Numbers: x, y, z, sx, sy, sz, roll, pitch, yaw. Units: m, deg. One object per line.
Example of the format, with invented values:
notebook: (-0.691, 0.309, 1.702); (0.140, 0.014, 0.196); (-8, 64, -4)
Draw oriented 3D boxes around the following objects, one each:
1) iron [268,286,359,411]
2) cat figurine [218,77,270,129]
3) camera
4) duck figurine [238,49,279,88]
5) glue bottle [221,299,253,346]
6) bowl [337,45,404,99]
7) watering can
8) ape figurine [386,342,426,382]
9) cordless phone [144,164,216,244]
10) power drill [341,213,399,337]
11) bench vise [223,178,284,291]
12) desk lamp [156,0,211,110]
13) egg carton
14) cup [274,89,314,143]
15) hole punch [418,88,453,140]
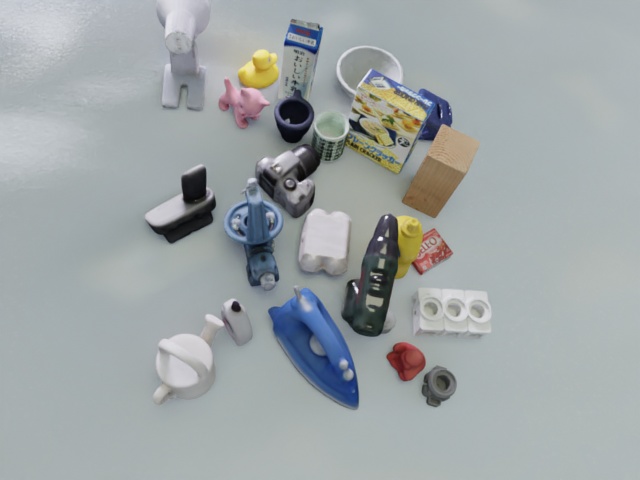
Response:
iron: (0.009, 0.203, 1.095); (0.119, 0.141, 0.258); (-31, 73, -19)
cat figurine: (-0.176, -0.324, 1.320); (0.127, 0.118, 0.067); (43, 67, 12)
camera: (-0.053, -0.148, 1.267); (0.137, 0.101, 0.143); (-40, 77, -22)
duck figurine: (-0.147, -0.421, 1.386); (0.105, 0.086, 0.077); (-20, 70, -16)
glue bottle: (-0.158, 0.145, 1.079); (0.037, 0.173, 0.078); (-32, 73, -20)
bowl: (0.118, -0.393, 1.418); (0.167, 0.075, 0.167); (3, 65, -7)
watering can: (-0.239, 0.213, 1.025); (0.101, 0.194, 0.173); (13, 65, -2)
ape figurine: (0.177, 0.237, 1.131); (0.076, 0.092, 0.078); (8, 65, -4)
cordless phone: (-0.285, -0.085, 1.158); (0.148, 0.185, 0.094); (-35, 74, -21)
power drill: (0.099, 0.087, 1.123); (0.075, 0.208, 0.229); (12, 65, -2)
bench vise: (-0.112, -0.015, 1.133); (0.122, 0.220, 0.207); (-29, 73, -19)
desk lamp: (-0.309, -0.441, 1.301); (0.118, 0.213, 0.203); (1, 66, -8)
egg carton: (0.011, 0.004, 1.225); (0.107, 0.069, 0.150); (7, 65, -5)
cup: (-0.062, -0.281, 1.330); (0.091, 0.095, 0.118); (7, 65, -5)
hole punch: (0.275, -0.304, 1.391); (0.101, 0.091, 0.108); (5, 65, -6)
